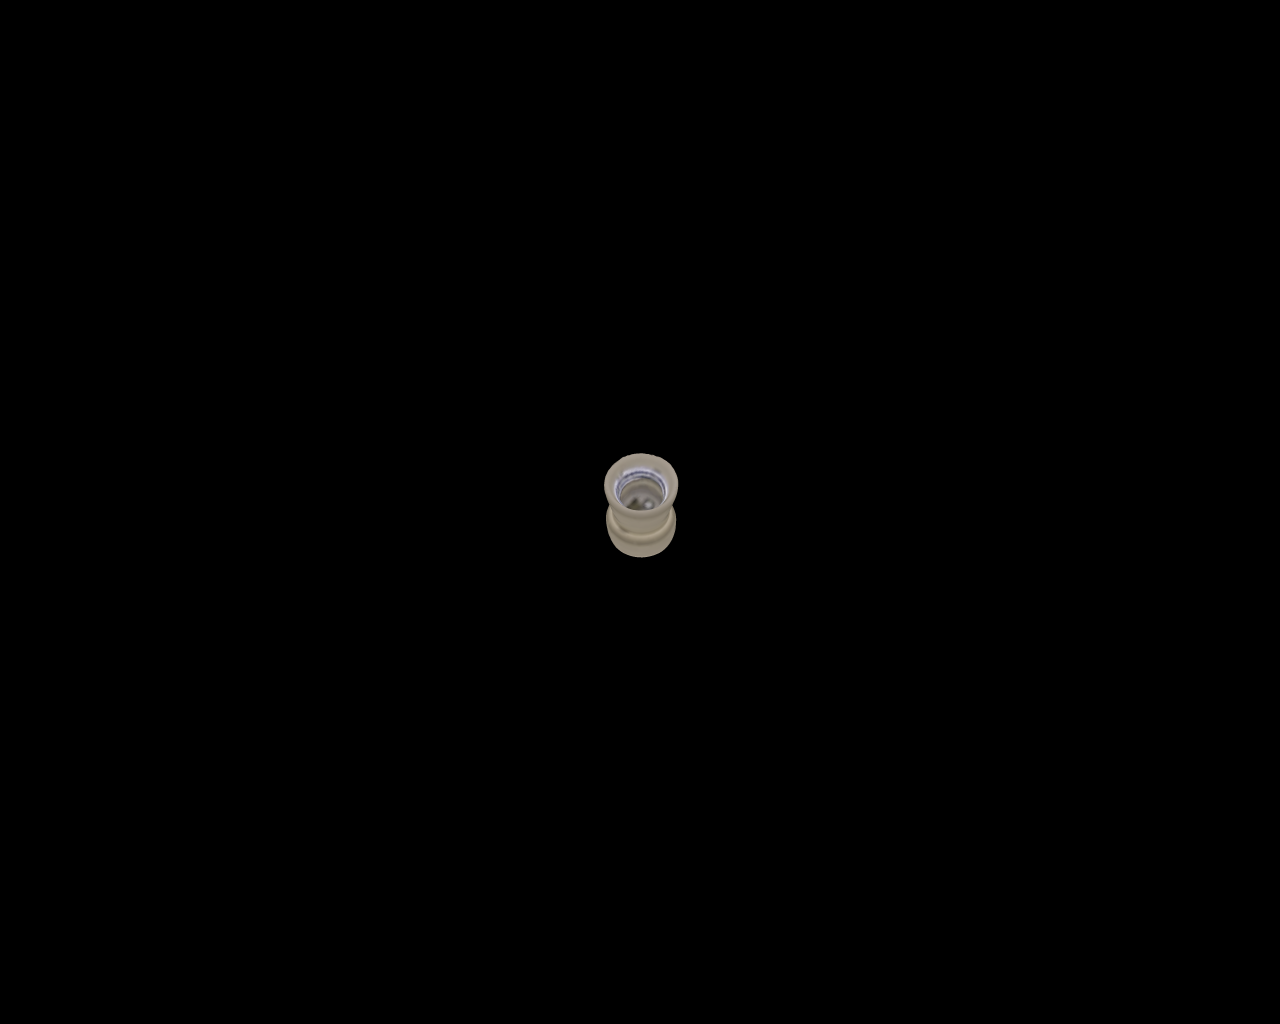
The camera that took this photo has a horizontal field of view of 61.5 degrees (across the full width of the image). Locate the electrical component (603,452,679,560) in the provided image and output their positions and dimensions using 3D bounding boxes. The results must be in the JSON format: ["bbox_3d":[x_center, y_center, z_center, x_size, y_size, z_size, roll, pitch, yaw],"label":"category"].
[{"bbox_3d":[0.001,-0.003,0.650,0.045,0.045,0.055,0,-34,0],"label":"electrical component"}]
